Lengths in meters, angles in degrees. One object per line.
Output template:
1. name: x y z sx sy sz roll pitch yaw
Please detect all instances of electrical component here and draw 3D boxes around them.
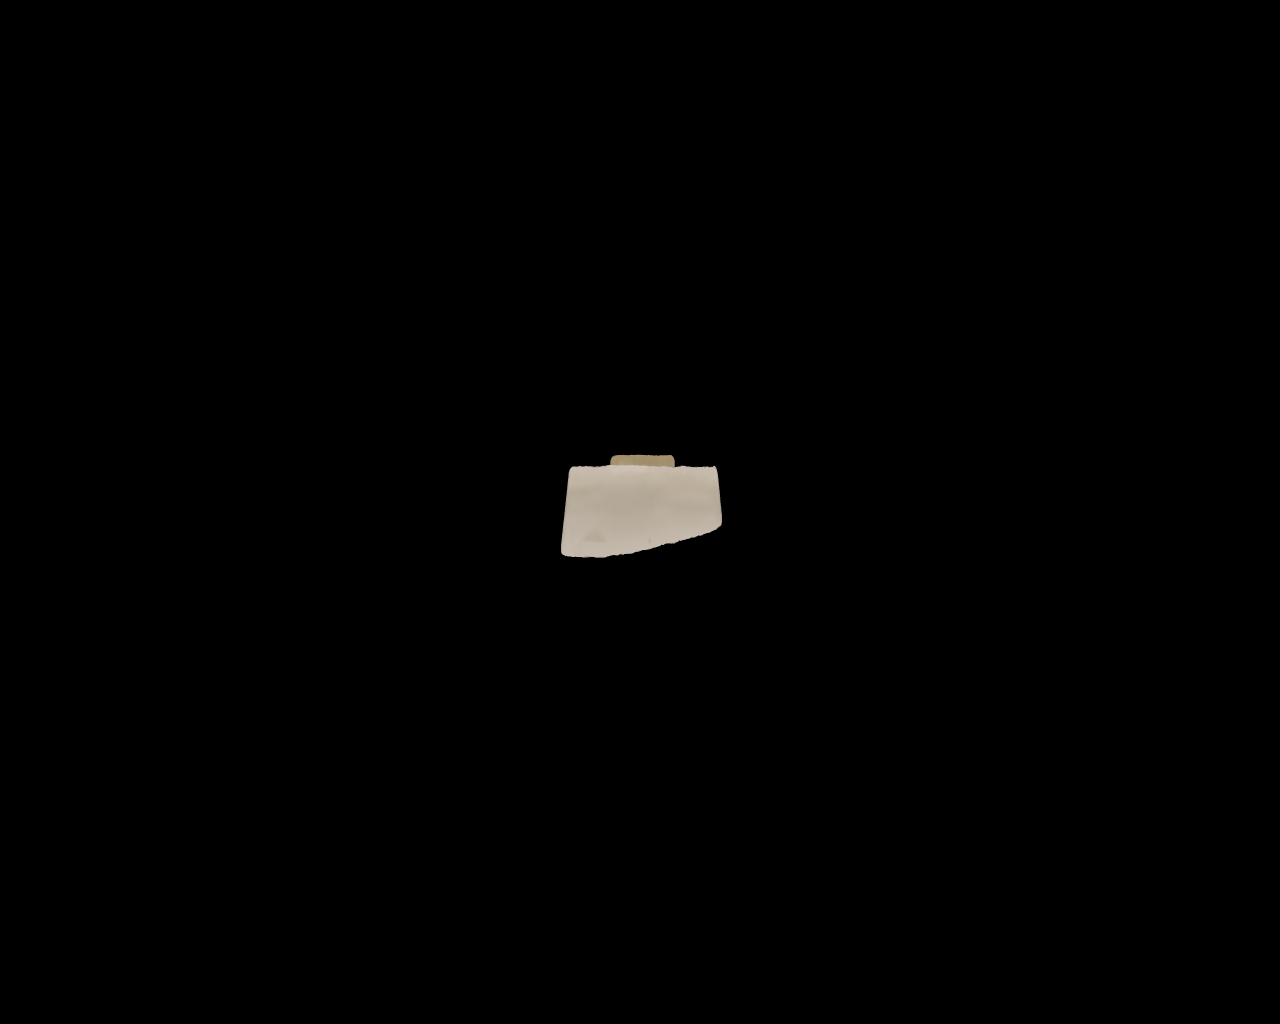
1. electrical component: 0.001 -0.003 0.650 0.099 0.064 0.099 0 0 0
